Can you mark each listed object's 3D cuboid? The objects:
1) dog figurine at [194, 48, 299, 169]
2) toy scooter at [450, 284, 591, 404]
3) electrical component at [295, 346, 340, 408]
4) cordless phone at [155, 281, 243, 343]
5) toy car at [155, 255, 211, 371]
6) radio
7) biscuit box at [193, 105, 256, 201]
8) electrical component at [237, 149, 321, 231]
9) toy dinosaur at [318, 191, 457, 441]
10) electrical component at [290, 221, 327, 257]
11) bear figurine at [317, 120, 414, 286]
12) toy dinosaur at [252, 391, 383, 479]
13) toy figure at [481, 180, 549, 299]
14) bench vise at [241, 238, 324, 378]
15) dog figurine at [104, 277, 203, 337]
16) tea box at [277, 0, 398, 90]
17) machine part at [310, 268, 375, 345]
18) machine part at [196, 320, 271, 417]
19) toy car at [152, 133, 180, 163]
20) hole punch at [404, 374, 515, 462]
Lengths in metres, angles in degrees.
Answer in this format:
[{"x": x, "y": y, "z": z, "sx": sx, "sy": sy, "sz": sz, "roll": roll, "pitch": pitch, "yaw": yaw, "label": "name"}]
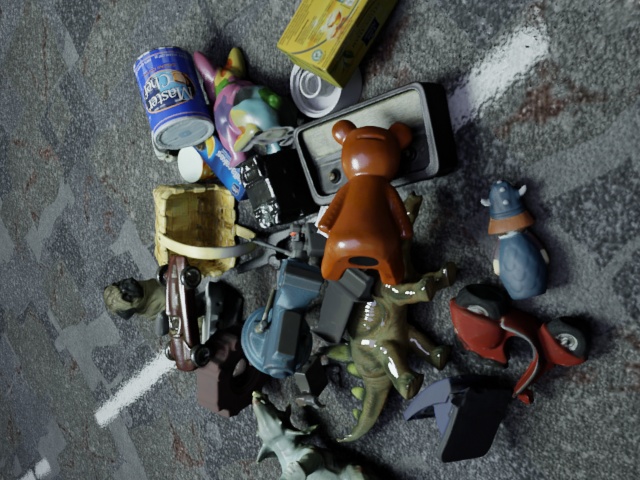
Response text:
[{"x": -0.131, "y": -0.239, "z": 0.893, "sx": 0.219, "sy": 0.108, "sz": 0.191, "roll": 66, "pitch": 154, "yaw": 10, "label": "dog figurine"}, {"x": 0.254, "y": 0.145, "z": 0.722, "sx": 0.184, "sy": 0.075, "sz": 0.135, "roll": 21, "pitch": 115, "yaw": 28, "label": "toy scooter"}, {"x": -0.004, "y": 0.244, "z": 0.936, "sx": 0.045, "sy": 0.102, "sz": 0.078, "roll": 0, "pitch": 111, "yaw": 34, "label": "electrical component"}, {"x": -0.244, "y": 0.172, "z": 1.045, "sx": 0.089, "sy": 0.184, "sz": 0.146, "roll": 20, "pitch": 113, "yaw": 28, "label": "cordless phone"}, {"x": -0.239, "y": 0.127, "z": 0.919, "sx": 0.089, "sy": 0.053, "sz": 0.202, "roll": 3, "pitch": 101, "yaw": 42, "label": "toy car"}, {"x": 0.078, "y": -0.133, "z": 0.786, "sx": 0.230, "sy": 0.073, "sz": 0.131, "roll": -12, "pitch": 94, "yaw": 39, "label": "radio"}, {"x": -0.174, "y": -0.162, "z": 0.983, "sx": 0.203, "sy": 0.063, "sz": 0.059, "roll": 49, "pitch": 126, "yaw": 18, "label": "biscuit box"}, {"x": -0.057, "y": -0.085, "z": 0.864, "sx": 0.058, "sy": 0.134, "sz": 0.114, "roll": -18, "pitch": 93, "yaw": 39, "label": "electrical component"}, {"x": 0.095, "y": 0.150, "z": 0.834, "sx": 0.199, "sy": 0.105, "sz": 0.470, "roll": 22, "pitch": 113, "yaw": 42, "label": "toy dinosaur"}, {"x": -0.002, "y": -0.003, "z": 0.889, "sx": 0.021, "sy": 0.094, "sz": 0.063, "roll": 110, "pitch": 158, "yaw": -51, "label": "electrical component"}, {"x": 0.061, "y": -0.053, "z": 0.710, "sx": 0.120, "sy": 0.131, "sz": 0.196, "roll": 2, "pitch": 65, "yaw": 5, "label": "bear figurine"}, {"x": 0.031, "y": 0.416, "z": 0.926, "sx": 0.405, "sy": 0.192, "sz": 0.131, "roll": 26, "pitch": 102, "yaw": 13, "label": "toy dinosaur"}, {"x": 0.250, "y": -0.001, "z": 0.696, "sx": 0.058, "sy": 0.064, "sz": 0.154, "roll": 154, "pitch": 102, "yaw": -77, "label": "toy figure"}, {"x": -0.071, "y": 0.134, "z": 0.907, "sx": 0.240, "sy": 0.129, "sz": 0.224, "roll": 125, "pitch": 146, "yaw": -56, "label": "bench vise"}, {"x": -0.337, "y": 0.149, "z": 1.108, "sx": 0.121, "sy": 0.190, "sz": 0.172, "roll": -40, "pitch": 78, "yaw": 37, "label": "dog figurine"}, {"x": 0.030, "y": -0.310, "z": 0.745, "sx": 0.098, "sy": 0.068, "sz": 0.169, "roll": 37, "pitch": 99, "yaw": 26, "label": "tea box"}, {"x": 0.032, "y": 0.094, "z": 0.787, "sx": 0.084, "sy": 0.039, "sz": 0.138, "roll": 36, "pitch": 119, "yaw": 31, "label": "machine part"}, {"x": -0.155, "y": 0.240, "z": 1.006, "sx": 0.056, "sy": 0.179, "sz": 0.179, "roll": 13, "pitch": 110, "yaw": 31, "label": "machine part"}, {"x": -0.289, "y": -0.251, "z": 1.042, "sx": 0.056, "sy": 0.073, "sz": 0.201, "roll": 15, "pitch": 110, "yaw": 31, "label": "toy car"}, {"x": 0.195, "y": 0.235, "z": 0.760, "sx": 0.092, "sy": 0.142, "sz": 0.115, "roll": 39, "pitch": 113, "yaw": 54, "label": "hole punch"}]
